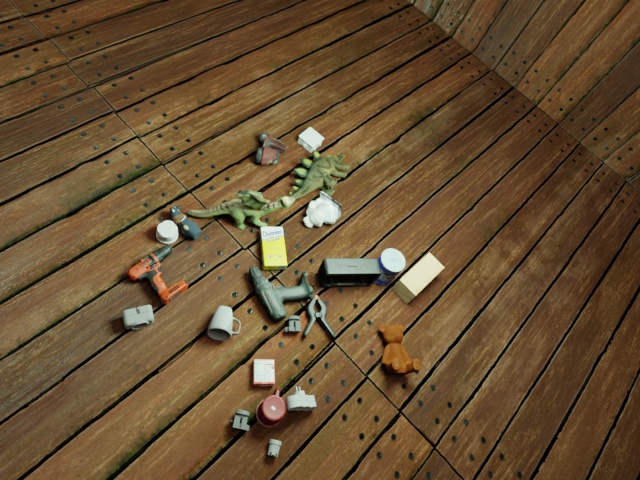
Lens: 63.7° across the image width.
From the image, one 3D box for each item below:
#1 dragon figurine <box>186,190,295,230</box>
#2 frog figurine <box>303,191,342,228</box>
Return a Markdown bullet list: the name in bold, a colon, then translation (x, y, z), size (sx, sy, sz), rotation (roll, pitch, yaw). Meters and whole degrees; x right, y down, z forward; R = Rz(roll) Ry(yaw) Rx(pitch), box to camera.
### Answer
- **dragon figurine**: translation (-0.298, -0.138, 1.989), size (0.411, 0.238, 0.124), rotation (0, 65, -21)
- **frog figurine**: translation (0.007, -0.109, 2.167), size (0.137, 0.123, 0.159), rotation (37, 91, -4)
